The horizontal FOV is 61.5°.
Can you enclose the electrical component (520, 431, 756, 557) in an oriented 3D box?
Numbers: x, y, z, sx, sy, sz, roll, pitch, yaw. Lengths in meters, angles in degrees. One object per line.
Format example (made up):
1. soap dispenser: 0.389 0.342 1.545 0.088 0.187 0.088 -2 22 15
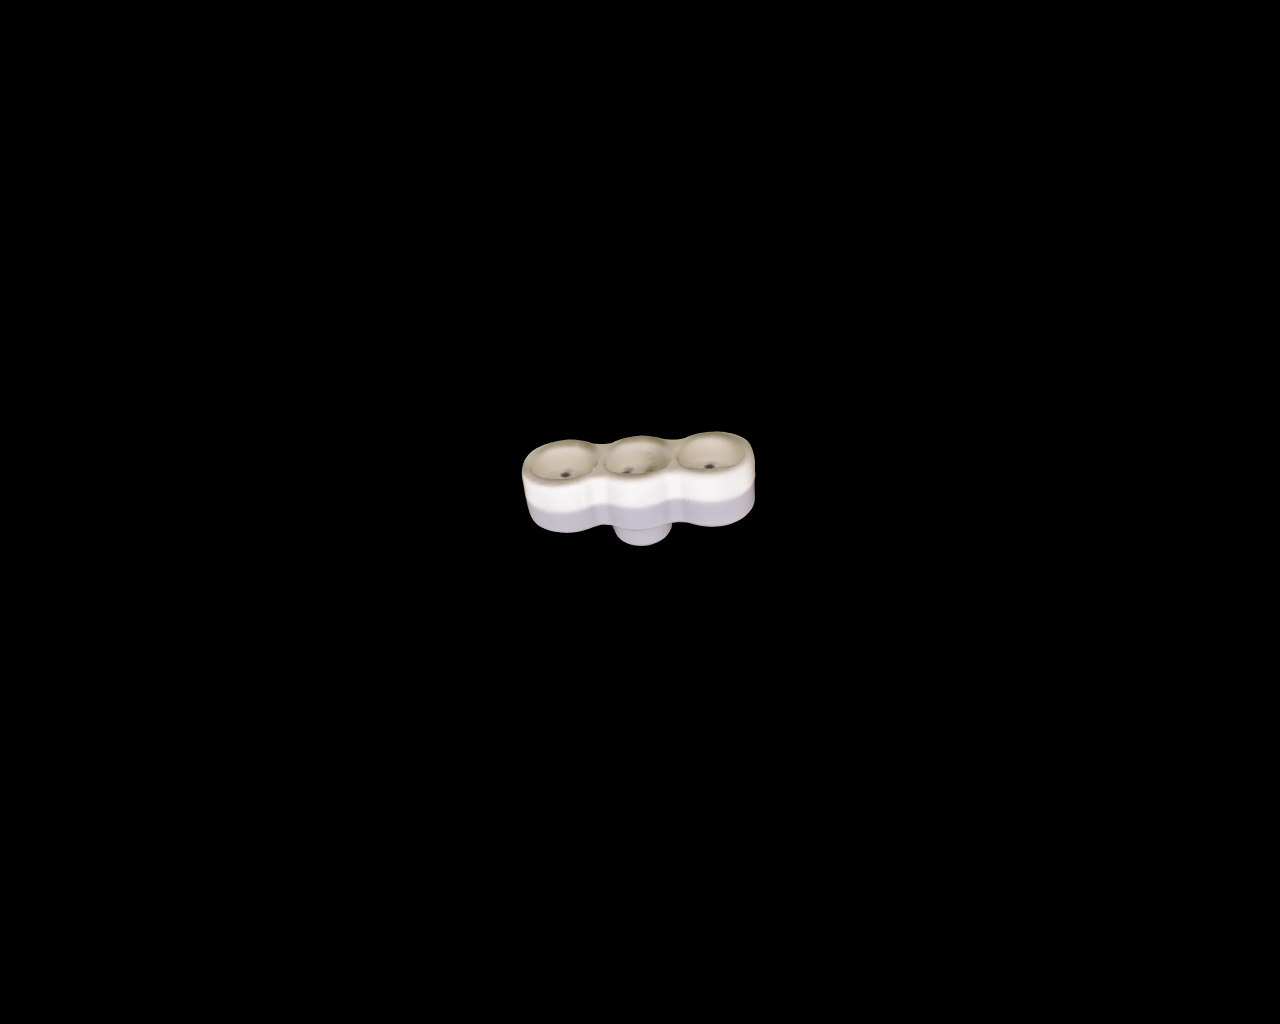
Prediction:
1. electrical component: 0.001 -0.003 0.650 0.138 0.073 0.052 -3 35 2
